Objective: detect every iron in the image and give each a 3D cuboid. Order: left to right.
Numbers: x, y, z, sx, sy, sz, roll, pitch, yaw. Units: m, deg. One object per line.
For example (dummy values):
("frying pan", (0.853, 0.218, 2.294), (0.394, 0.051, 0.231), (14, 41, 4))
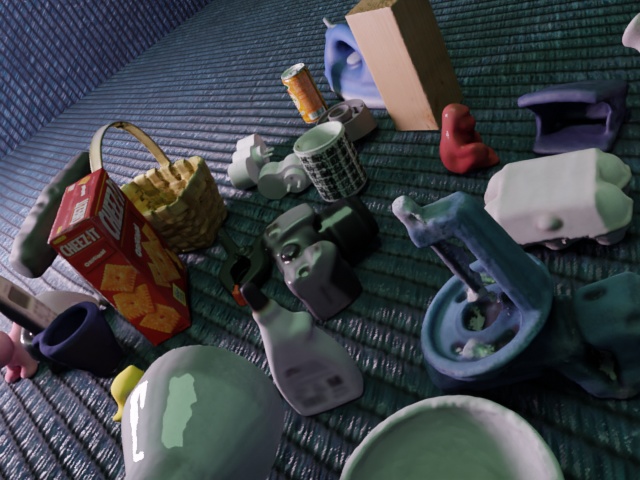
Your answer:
("iron", (0.078, -0.341, 1.071), (0.118, 0.142, 0.257), (-35, 33, -4))

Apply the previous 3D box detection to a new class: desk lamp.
("desk lamp", (-0.068, 0.210, 0.402), (0.117, 0.214, 0.203), (-22, 34, 15))

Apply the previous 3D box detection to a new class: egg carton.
("egg carton", (0.246, -0.038, 0.603), (0.150, 0.070, 0.107), (-8, 40, 32))

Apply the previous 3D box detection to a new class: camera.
("camera", (0.007, 0.003, 0.717), (0.137, 0.101, 0.142), (-34, 33, -4))

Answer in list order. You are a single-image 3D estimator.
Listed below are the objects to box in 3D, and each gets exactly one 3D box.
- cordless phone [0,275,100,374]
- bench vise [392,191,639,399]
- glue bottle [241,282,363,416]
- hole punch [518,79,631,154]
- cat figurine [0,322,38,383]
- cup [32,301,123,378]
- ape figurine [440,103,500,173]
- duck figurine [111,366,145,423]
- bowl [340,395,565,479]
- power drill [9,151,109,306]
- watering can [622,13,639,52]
("cordless phone", (-0.424, 0.097, 0.868), (0.094, 0.185, 0.147), (-33, 33, -1))
("bench vise", (0.157, 0.032, 0.446), (0.207, 0.220, 0.121), (-23, 34, 14))
("glue bottle", (-0.025, 0.101, 0.547), (0.078, 0.173, 0.037), (-23, 34, 13))
("hole punch", (0.309, -0.166, 0.699), (0.108, 0.091, 0.101), (8, 50, 45))
("cat figurine", (-0.497, 0.163, 0.904), (0.067, 0.118, 0.128), (-16, 36, 23))
("cup", (-0.336, 0.153, 0.806), (0.117, 0.095, 0.091), (-19, 35, 19))
("ape figurine", (0.190, -0.139, 0.761), (0.076, 0.092, 0.078), (-10, 39, 30))
("duck figurine", (-0.203, 0.181, 0.668), (0.077, 0.086, 0.104), (-14, 37, 26))
("bowl", (0.096, 0.201, 0.407), (0.167, 0.075, 0.167), (-21, 34, 16))
("power drill", (-0.389, -0.004, 0.951), (0.075, 0.209, 0.230), (-7, 40, 33))
("watering can", (0.394, -0.198, 0.576), (0.172, 0.194, 0.101), (3, 47, 42))
